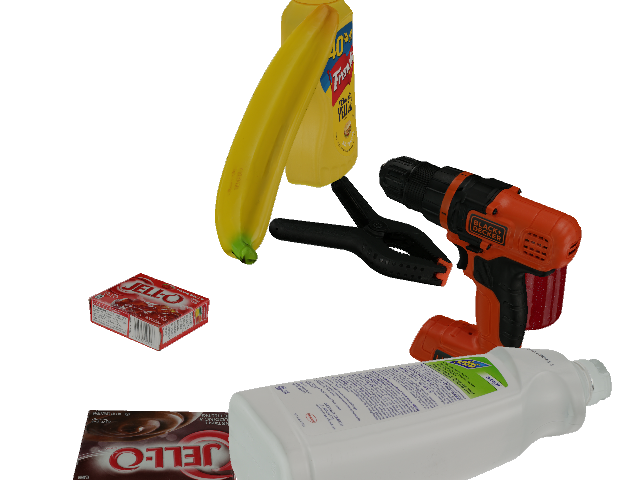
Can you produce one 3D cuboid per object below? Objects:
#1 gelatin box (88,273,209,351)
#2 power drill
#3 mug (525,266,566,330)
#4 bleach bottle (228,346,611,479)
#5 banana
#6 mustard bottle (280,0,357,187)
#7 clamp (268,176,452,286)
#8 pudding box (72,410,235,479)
[{"bbox_3d":[-0.162,0.065,1.010,0.089,0.030,0.073,19,27,28],"label":"gelatin box"},{"bbox_3d":[0.124,0.029,0.924,0.185,0.188,0.057,25,40,30],"label":"power drill"},{"bbox_3d":[0.214,0.035,1.132,0.093,0.081,0.117,-6,31,-7],"label":"mug"},{"bbox_3d":[0.075,0.112,0.659,0.250,0.068,0.103,-8,23,-23],"label":"bleach bottle"},{"bbox_3d":[-0.031,-0.063,0.698,0.037,0.197,0.070,31,-28,-31],"label":"banana"},{"bbox_3d":[-0.001,-0.150,0.931,0.058,0.192,0.096,10,31,22],"label":"mustard bottle"},{"bbox_3d":[0.053,-0.002,1.257,0.210,0.036,0.164,32,39,23],"label":"clamp"},{"bbox_3d":[-0.116,0.163,0.764,0.113,0.039,0.090,0,27,-3],"label":"pudding box"}]
